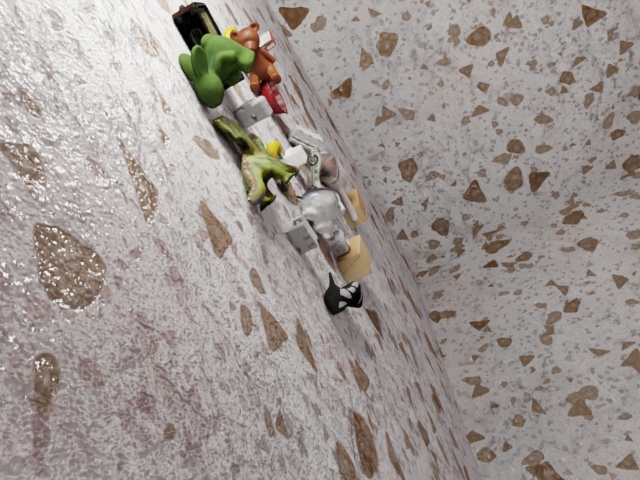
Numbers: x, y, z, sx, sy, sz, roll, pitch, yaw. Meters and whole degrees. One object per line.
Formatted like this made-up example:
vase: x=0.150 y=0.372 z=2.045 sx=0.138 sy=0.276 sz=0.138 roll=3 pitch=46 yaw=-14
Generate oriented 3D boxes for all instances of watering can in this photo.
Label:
watering can: x=0.073 y=-0.251 z=2.250 sx=0.353 sy=0.103 sz=0.222 roll=67 pitch=14 yaw=20

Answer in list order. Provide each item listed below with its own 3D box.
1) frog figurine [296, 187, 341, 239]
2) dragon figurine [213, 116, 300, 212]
frog figurine: x=0.005 y=-0.083 z=1.655 sx=0.138 sy=0.121 sz=0.161 roll=-3 pitch=73 yaw=-41
dragon figurine: x=-0.179 y=-0.200 z=1.253 sx=0.242 sy=0.121 sz=0.413 roll=46 pitch=12 yaw=-2
